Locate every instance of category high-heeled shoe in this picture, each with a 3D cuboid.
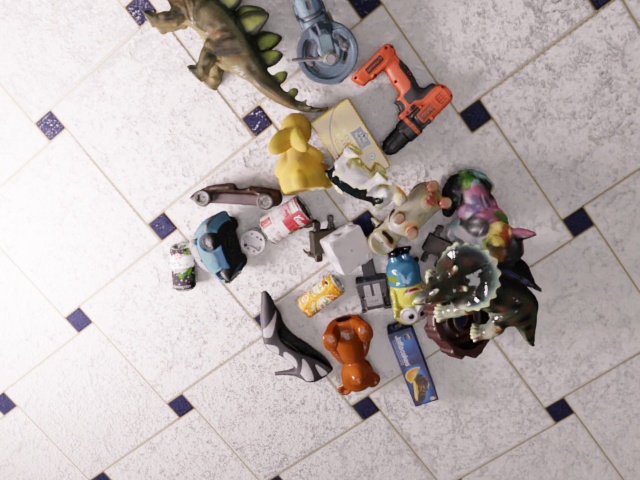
[{"bbox_3d":[-0.056,0.227,1.265,0.145,0.086,0.248,-9,108,2],"label":"high-heeled shoe"}]

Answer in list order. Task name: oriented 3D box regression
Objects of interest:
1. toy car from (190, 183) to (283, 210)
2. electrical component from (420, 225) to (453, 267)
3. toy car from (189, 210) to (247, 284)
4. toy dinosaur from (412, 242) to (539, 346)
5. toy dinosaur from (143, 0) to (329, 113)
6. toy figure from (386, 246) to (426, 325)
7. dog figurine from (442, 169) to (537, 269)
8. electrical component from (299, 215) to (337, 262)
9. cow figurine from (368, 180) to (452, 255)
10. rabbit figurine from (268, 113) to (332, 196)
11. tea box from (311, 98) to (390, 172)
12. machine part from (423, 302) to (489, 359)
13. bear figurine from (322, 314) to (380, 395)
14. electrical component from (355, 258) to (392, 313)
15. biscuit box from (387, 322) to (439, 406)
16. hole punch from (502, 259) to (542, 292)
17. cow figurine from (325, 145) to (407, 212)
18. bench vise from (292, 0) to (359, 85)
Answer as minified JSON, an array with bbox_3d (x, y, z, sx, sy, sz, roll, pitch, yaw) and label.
[{"bbox_3d":[-0.183,-0.098,1.181,0.202,0.089,0.053,4,105,4],"label":"toy car"},{"bbox_3d":[0.268,0.015,1.216,0.063,0.021,0.094,23,104,-3],"label":"electrical component"},{"bbox_3d":[-0.238,0.018,1.216,0.103,0.109,0.161,-2,118,28],"label":"toy car"},{"bbox_3d":[0.351,0.121,1.073,0.405,0.192,0.131,20,64,-22],"label":"toy dinosaur"},{"bbox_3d":[-0.187,-0.403,1.096,0.198,0.105,0.471,-41,103,9],"label":"toy dinosaur"},{"bbox_3d":[0.195,0.104,1.215,0.082,0.089,0.180,-13,95,11],"label":"toy figure"},{"bbox_3d":[0.341,-0.044,1.091,0.108,0.219,0.191,-14,105,-8],"label":"dog figurine"},{"bbox_3d":[-0.002,-0.003,1.219,0.078,0.045,0.102,-17,108,-22],"label":"electrical component"},{"bbox_3d":[0.180,-0.046,1.161,0.195,0.127,0.085,-45,99,3],"label":"cow figurine"},{"bbox_3d":[-0.053,-0.186,1.132,0.122,0.162,0.173,-5,87,17],"label":"rabbit figurine"},{"bbox_3d":[0.066,-0.205,1.147,0.098,0.068,0.169,-33,100,11],"label":"tea box"},{"bbox_3d":[0.312,0.173,1.194,0.179,0.056,0.179,2,85,-25],"label":"machine part"},{"bbox_3d":[0.076,0.278,1.244,0.120,0.132,0.195,-12,98,0],"label":"bear figurine"},{"bbox_3d":[0.120,0.102,1.236,0.075,0.048,0.119,-8,106,5],"label":"electrical component"},{"bbox_3d":[0.218,0.288,1.271,0.063,0.059,0.202,-20,102,8],"label":"biscuit box"},{"bbox_3d":[0.398,0.079,1.181,0.142,0.116,0.092,34,112,-5],"label":"hole punch"},{"bbox_3d":[0.094,-0.110,1.101,0.167,0.068,0.098,40,110,-6],"label":"cow figurine"},{"bbox_3d":[0.004,-0.391,1.025,0.129,0.241,0.223,-12,120,3],"label":"bench vise"}]
